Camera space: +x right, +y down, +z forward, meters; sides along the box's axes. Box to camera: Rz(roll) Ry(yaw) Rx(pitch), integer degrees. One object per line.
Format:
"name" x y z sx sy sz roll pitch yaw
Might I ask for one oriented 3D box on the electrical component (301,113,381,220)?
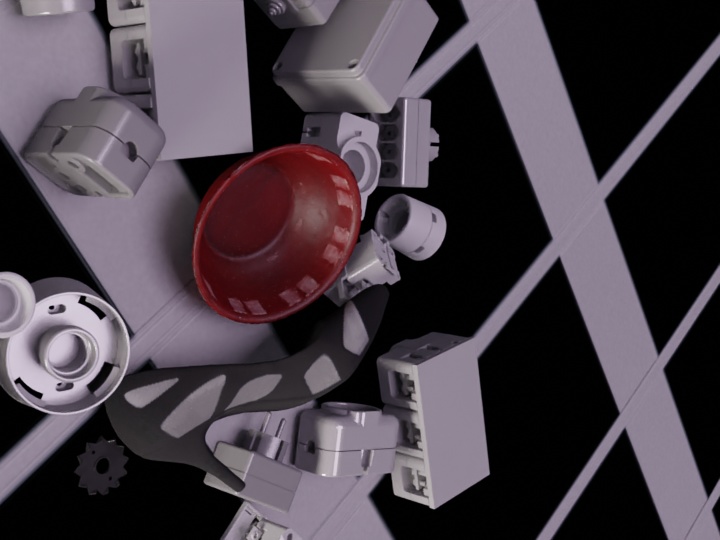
"electrical component" -0.020 -0.092 0.963 0.050 0.056 0.089 13 86 -45

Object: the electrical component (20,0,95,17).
"electrical component" -0.215 -0.204 0.755 0.055 0.055 0.047 -20 113 -42

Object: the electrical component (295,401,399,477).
"electrical component" -0.011 0.156 1.002 0.095 0.054 0.059 6 90 -45

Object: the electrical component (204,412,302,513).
"electrical component" -0.085 0.162 0.932 0.066 0.047 0.076 33 72 -42

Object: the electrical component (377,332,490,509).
"electrical component" 0.072 0.147 1.079 0.089 0.062 0.150 -21 109 -42

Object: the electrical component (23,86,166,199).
"electrical component" -0.187 -0.091 0.766 0.054 0.095 0.059 43 65 -39

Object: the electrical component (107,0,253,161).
"electrical component" -0.141 -0.162 0.828 0.089 0.062 0.150 -12 103 -44

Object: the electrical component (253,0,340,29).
"electrical component" -0.048 -0.245 0.912 0.061 0.062 0.096 45 63 -38

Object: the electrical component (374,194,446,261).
"electrical component" 0.047 -0.042 1.038 0.047 0.055 0.055 24 78 -40

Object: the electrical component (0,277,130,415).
"electrical component" -0.220 0.057 0.791 0.099 0.064 0.099 -5 99 -31

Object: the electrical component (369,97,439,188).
"electrical component" 0.050 -0.121 1.036 0.076 0.047 0.083 -3 97 -45

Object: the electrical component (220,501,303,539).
"electrical component" -0.080 0.242 0.937 0.081 0.064 0.042 51 59 -36

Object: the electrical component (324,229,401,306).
"electrical component" 0.000 0.000 0.978 0.042 0.064 0.081 41 26 -40

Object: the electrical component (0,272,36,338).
"electrical component" -0.256 0.021 0.738 0.045 0.055 0.045 -7 100 -45

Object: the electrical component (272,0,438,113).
"electrical component" -0.005 -0.193 0.929 0.056 0.109 0.108 45 64 -42
